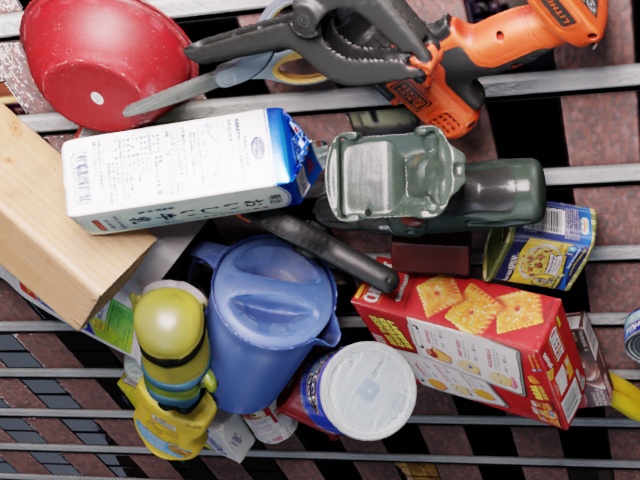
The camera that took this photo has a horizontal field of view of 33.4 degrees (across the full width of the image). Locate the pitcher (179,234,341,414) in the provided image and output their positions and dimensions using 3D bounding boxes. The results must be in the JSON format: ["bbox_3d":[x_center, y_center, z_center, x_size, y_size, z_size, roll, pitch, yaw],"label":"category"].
[{"bbox_3d":[-0.080,0.100,1.196,0.144,0.149,0.243,-7,153,-18],"label":"pitcher"}]

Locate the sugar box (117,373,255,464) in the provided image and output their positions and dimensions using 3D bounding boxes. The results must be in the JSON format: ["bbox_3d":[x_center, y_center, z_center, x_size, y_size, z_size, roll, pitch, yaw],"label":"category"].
[{"bbox_3d":[-0.177,0.228,1.413,0.176,0.048,0.093,22,153,30],"label":"sugar box"}]

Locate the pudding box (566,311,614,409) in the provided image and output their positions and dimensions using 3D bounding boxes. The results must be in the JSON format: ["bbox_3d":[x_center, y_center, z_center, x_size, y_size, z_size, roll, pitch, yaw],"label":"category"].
[{"bbox_3d":[0.267,0.137,1.187,0.090,0.039,0.113,-12,115,28],"label":"pudding box"}]

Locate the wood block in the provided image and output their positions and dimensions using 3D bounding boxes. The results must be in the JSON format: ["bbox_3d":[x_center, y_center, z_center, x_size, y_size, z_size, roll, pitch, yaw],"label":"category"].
[{"bbox_3d":[-0.272,-0.023,1.026,0.206,0.090,0.091,41,142,-1],"label":"wood block"}]

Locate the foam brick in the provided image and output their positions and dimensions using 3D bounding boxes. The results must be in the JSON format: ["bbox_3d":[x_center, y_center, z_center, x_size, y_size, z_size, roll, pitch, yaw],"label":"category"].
[{"bbox_3d":[0.110,-0.001,1.052,0.078,0.053,0.051,2,145,11],"label":"foam brick"}]

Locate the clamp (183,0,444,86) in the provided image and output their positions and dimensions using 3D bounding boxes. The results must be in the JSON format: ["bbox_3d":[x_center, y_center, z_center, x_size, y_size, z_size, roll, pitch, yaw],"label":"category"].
[{"bbox_3d":[-0.011,-0.164,0.796,0.210,0.036,0.165,30,135,7],"label":"clamp"}]

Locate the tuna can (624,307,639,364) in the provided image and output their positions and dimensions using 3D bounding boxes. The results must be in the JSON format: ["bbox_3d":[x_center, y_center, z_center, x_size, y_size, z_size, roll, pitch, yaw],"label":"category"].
[{"bbox_3d":[0.370,0.103,1.145,0.086,0.033,0.086,8,146,5],"label":"tuna can"}]

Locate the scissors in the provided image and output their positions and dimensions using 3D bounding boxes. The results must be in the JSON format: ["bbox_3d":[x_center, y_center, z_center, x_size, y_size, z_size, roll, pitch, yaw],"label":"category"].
[{"bbox_3d":[-0.072,-0.152,0.875,0.201,0.016,0.096,-8,135,0],"label":"scissors"}]

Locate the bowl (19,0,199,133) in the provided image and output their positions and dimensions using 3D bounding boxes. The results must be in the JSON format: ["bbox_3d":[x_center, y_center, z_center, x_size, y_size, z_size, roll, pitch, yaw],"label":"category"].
[{"bbox_3d":[-0.189,-0.143,0.928,0.162,0.055,0.162,7,146,5],"label":"bowl"}]

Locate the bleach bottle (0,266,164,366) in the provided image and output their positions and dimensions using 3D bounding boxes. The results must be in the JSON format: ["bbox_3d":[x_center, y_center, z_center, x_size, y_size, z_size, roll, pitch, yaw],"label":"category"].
[{"bbox_3d":[-0.284,0.049,1.192,0.251,0.068,0.103,23,127,6],"label":"bleach bottle"}]

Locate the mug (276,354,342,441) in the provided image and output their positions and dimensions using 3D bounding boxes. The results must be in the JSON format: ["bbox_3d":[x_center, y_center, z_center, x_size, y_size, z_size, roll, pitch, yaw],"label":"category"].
[{"bbox_3d":[-0.005,0.191,1.340,0.081,0.093,0.117,26,178,-12],"label":"mug"}]

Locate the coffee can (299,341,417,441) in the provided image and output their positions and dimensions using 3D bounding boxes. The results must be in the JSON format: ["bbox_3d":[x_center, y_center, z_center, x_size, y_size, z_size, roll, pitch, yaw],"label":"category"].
[{"bbox_3d":[0.038,0.165,1.170,0.102,0.103,0.140,16,170,-8],"label":"coffee can"}]

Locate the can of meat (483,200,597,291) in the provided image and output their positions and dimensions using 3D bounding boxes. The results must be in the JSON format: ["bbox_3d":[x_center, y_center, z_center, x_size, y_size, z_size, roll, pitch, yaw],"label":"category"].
[{"bbox_3d":[0.210,0.004,1.027,0.084,0.057,0.102,10,146,-2],"label":"can of meat"}]

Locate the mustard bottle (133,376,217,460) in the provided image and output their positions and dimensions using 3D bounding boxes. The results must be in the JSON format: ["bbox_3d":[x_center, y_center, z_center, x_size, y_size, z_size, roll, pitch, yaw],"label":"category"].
[{"bbox_3d":[-0.182,0.224,1.306,0.096,0.058,0.192,29,148,5],"label":"mustard bottle"}]

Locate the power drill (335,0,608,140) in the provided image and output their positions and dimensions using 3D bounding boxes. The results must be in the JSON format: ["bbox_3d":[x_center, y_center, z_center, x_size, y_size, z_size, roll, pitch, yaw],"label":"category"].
[{"bbox_3d":[0.105,-0.170,0.809,0.184,0.057,0.188,38,139,-28],"label":"power drill"}]

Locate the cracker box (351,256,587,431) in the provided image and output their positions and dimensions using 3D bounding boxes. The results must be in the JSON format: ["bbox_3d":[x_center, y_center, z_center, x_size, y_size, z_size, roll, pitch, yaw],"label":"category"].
[{"bbox_3d":[0.160,0.105,1.123,0.214,0.072,0.164,14,151,34],"label":"cracker box"}]

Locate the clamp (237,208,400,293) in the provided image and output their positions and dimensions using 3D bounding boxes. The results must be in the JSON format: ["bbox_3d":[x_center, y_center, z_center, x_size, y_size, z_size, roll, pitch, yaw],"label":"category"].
[{"bbox_3d":[-0.007,0.001,1.075,0.171,0.039,0.120,31,172,-12],"label":"clamp"}]

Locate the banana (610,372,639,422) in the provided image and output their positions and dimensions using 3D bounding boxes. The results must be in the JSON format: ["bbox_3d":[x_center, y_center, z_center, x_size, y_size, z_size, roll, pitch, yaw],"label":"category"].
[{"bbox_3d":[0.326,0.173,1.262,0.197,0.037,0.070,22,163,-13],"label":"banana"}]

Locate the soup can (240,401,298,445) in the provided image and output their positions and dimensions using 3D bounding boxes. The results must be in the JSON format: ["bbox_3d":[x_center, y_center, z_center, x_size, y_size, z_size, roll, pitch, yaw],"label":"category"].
[{"bbox_3d":[-0.072,0.218,1.403,0.069,0.068,0.102,-2,144,17],"label":"soup can"}]

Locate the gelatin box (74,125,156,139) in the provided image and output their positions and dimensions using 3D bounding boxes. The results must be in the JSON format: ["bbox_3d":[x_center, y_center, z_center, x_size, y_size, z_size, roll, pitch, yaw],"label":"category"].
[{"bbox_3d":[-0.188,-0.080,1.040,0.089,0.030,0.073,5,144,8],"label":"gelatin box"}]
